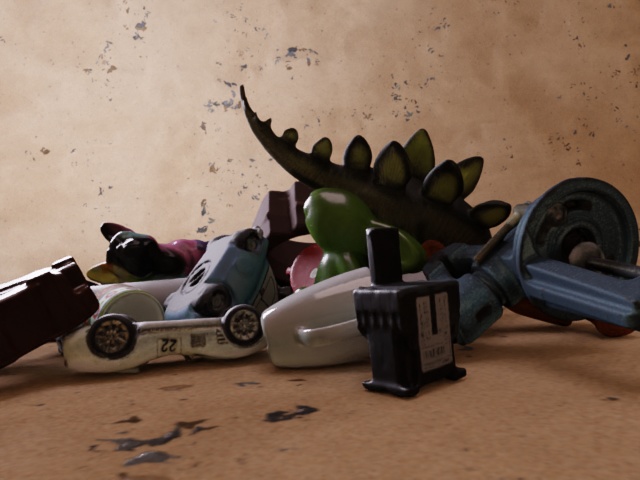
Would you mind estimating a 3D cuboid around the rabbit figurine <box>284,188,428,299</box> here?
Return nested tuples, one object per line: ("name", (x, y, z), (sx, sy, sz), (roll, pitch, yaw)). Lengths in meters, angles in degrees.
("rabbit figurine", (0.031, 0.026, 0.575), (0.159, 0.170, 0.121), (-4, 0, 17))

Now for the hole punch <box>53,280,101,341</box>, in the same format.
("hole punch", (-0.350, 0.095, 0.784), (0.142, 0.092, 0.115), (-9, -8, 43))

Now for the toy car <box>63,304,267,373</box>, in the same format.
("toy car", (-0.135, 0.094, 0.514), (0.202, 0.056, 0.073), (-2, -8, -17))

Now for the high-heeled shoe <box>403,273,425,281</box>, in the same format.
("high-heeled shoe", (0.131, 0.091, 0.844), (0.248, 0.086, 0.145), (18, -46, -29))

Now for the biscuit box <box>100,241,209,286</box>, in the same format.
("biscuit box", (-0.257, 0.053, 0.903), (0.202, 0.059, 0.062), (-14, -28, -44))

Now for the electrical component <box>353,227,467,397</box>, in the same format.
("electrical component", (0.066, 0.048, 0.399), (0.075, 0.119, 0.048), (1, -4, -42))

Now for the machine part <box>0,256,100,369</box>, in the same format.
("machine part", (-0.299, 0.076, 0.491), (0.179, 0.056, 0.179), (-21, 12, 5))

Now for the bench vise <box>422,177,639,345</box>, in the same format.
("bench vise", (0.187, 0.029, 0.433), (0.224, 0.128, 0.241), (-28, 14, -12))

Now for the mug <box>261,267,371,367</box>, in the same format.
("mug", (0.004, 0.078, 0.471), (0.107, 0.080, 0.109), (-15, 6, -2))

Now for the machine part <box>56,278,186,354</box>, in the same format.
("machine part", (-0.228, 0.090, 0.657), (0.243, 0.079, 0.079), (-2, -1, -38))

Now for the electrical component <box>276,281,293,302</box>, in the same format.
("electrical component", (-0.081, 0.088, 0.743), (0.102, 0.078, 0.045), (-5, -35, -15))

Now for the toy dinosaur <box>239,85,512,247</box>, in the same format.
("toy dinosaur", (0.100, -0.035, 0.666), (0.471, 0.198, 0.105), (20, 31, -16))

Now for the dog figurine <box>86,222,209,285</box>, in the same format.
("dog figurine", (-0.226, 0.044, 0.810), (0.219, 0.108, 0.191), (16, -10, -11))

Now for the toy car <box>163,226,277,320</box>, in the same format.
("toy car", (-0.106, 0.065, 0.641), (0.109, 0.162, 0.102), (-15, -53, 48))

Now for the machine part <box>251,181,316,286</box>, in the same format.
("machine part", (-0.002, -0.003, 0.838), (0.201, 0.087, 0.201), (5, -32, -17))

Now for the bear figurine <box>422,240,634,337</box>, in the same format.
("bear figurine", (0.212, 0.043, 0.581), (0.196, 0.120, 0.132), (-5, 3, 2))
